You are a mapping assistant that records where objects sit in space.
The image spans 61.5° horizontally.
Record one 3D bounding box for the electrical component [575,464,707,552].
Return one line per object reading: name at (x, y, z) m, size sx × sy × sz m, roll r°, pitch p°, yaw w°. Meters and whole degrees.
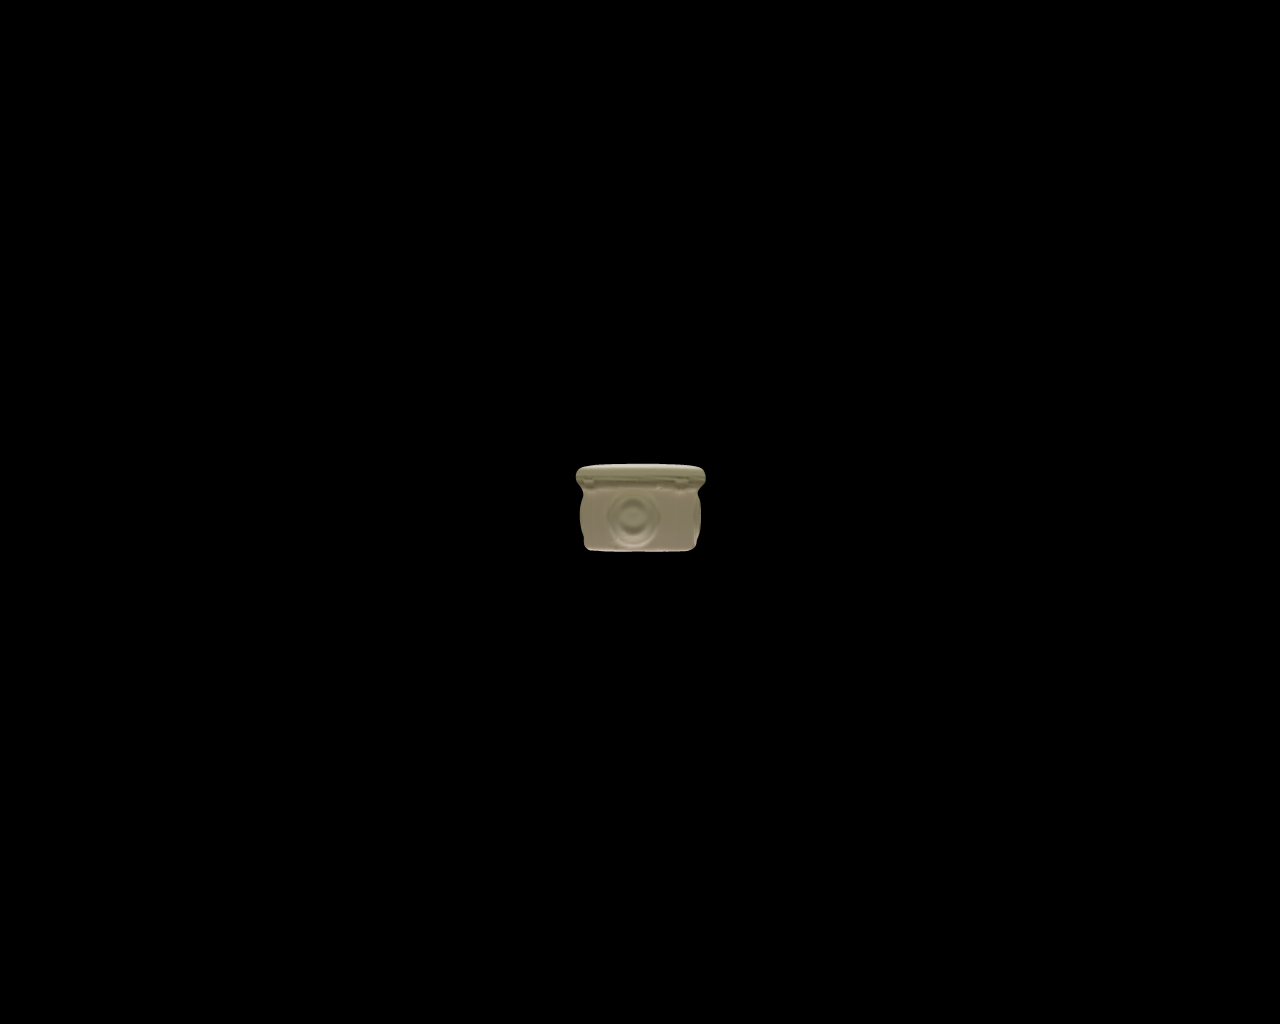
electrical component at (0.001, -0.003, 0.650) m, size 0.080 × 0.051 × 0.080 m, roll 0°, pitch 0°, yaw 0°
